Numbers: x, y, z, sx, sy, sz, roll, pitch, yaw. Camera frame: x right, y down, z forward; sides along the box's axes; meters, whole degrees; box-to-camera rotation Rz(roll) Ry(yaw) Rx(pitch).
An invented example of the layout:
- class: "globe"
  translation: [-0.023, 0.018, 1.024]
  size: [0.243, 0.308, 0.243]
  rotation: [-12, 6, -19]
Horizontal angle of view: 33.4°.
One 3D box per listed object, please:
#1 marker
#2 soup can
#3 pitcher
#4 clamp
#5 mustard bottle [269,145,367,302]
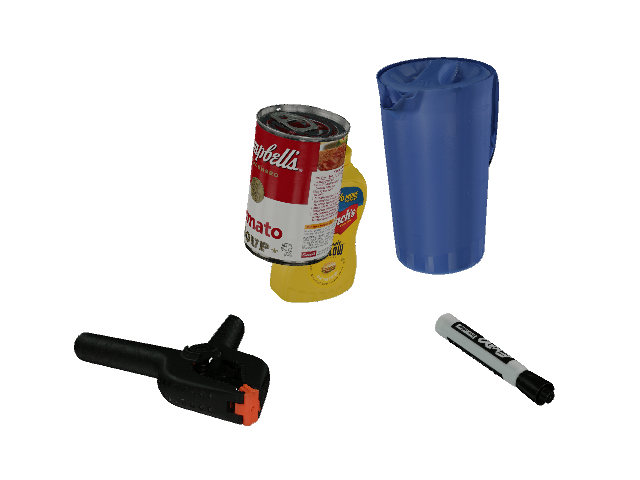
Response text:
- class: "marker"
  translation: [0.131, 0.089, 0.806]
  size: [0.020, 0.020, 0.121]
  rotation: [0, 23, -36]
- class: "soup can"
  translation: [-0.019, -0.041, 0.784]
  size: [0.068, 0.102, 0.068]
  rotation: [7, 26, -3]
- class: "pitcher"
  translation: [0.146, -0.091, 1.266]
  size: [0.149, 0.243, 0.145]
  rotation: [-4, 25, 2]
- class: "clamp"
  translation: [-0.097, 0.107, 0.923]
  size: [0.164, 0.036, 0.210]
  rotation: [-9, 17, -36]
- class: "mustard bottle"
  translation: [0.002, -0.030, 1.129]
  size: [0.096, 0.192, 0.058]
  rotation: [-9, 32, -30]
